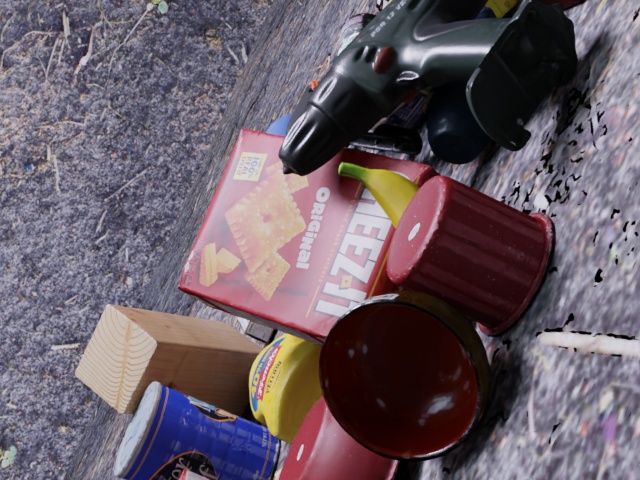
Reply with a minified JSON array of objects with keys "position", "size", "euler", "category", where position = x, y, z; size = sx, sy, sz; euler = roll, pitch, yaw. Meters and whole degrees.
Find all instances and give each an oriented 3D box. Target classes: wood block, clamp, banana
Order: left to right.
[{"position":[-0.163,0.143,1.222],"size":[0.090,0.205,0.091],"euler":[31,98,33],"category":"wood block"},{"position":[0.004,-0.100,1.080],"size":[0.164,0.036,0.210],"euler":[-31,33,5],"category":"clamp"},{"position":[0.073,0.020,0.802],"size":[0.037,0.069,0.198],"euler":[81,172,-61],"category":"banana"}]

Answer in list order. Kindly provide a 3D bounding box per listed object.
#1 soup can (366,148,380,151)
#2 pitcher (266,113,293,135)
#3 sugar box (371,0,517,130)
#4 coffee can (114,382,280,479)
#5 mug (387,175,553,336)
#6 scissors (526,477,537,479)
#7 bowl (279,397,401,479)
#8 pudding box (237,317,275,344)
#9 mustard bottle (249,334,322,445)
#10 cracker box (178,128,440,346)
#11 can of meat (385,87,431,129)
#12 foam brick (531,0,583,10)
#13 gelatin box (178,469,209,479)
[{"position":[0.062,-0.161,1.198],"size":[0.102,0.068,0.069],"euler":[-67,13,-11],"category":"soup can"},{"position":[-0.032,-0.063,1.244],"size":[0.243,0.149,0.145],"euler":[-90,16,-68],"category":"pitcher"},{"position":[0.096,-0.171,0.996],"size":[0.176,0.048,0.093],"euler":[-45,7,-15],"category":"sugar box"},{"position":[-0.126,0.218,1.094],"size":[0.103,0.140,0.103],"euler":[-59,14,25],"category":"coffee can"},{"position":[0.098,0.003,0.739],"size":[0.093,0.081,0.117],"euler":[-61,14,17],"category":"mug"},{"position":[0.075,0.173,0.668],"size":[0.202,0.016,0.096],"euler":[-56,16,34],"category":"scissors"},{"position":[0.009,0.171,0.811],"size":[0.162,0.055,0.162],"euler":[-63,7,13],"category":"bowl"},{"position":[-0.063,0.067,1.345],"size":[0.113,0.039,0.090],"euler":[-67,14,3],"category":"pudding box"},{"position":[-0.031,0.139,1.048],"size":[0.096,0.058,0.192],"euler":[-68,13,-5],"category":"mustard bottle"},{"position":[-0.006,0.001,0.926],"size":[0.214,0.072,0.164],"euler":[15,79,38],"category":"cracker box"},{"position":[0.095,-0.167,1.111],"size":[0.084,0.057,0.102],"euler":[128,161,-52],"category":"can of meat"},{"position":[0.192,-0.231,0.855],"size":[0.078,0.051,0.053],"euler":[-66,12,-4],"category":"foam brick"},{"position":[-0.110,0.275,1.045],"size":[0.073,0.089,0.030],"euler":[-61,12,19],"category":"gelatin box"}]
